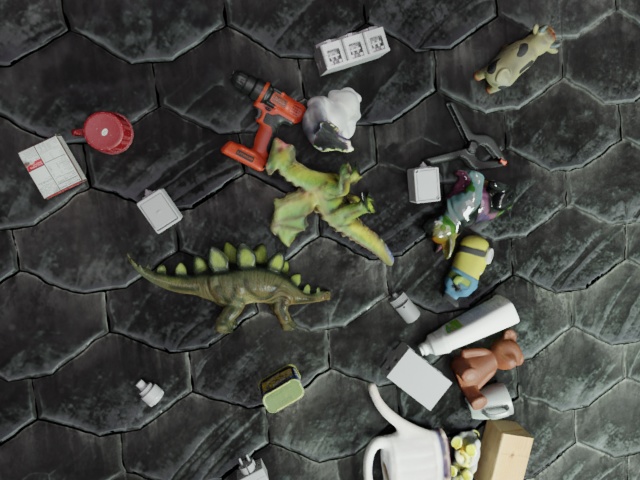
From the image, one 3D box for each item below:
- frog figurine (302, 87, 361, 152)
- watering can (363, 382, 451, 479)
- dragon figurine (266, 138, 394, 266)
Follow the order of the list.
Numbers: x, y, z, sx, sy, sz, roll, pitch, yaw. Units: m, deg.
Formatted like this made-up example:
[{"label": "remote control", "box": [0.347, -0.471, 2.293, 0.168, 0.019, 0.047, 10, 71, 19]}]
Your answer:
[{"label": "frog figurine", "box": [0.028, -0.285, 1.175, 0.136, 0.163, 0.121, 28, -35, -29]}, {"label": "watering can", "box": [0.216, 0.513, 1.278, 0.224, 0.345, 0.104, -4, 7, -11]}, {"label": "dragon figurine", "box": [0.004, -0.060, 1.195, 0.242, 0.403, 0.125, -19, 26, 11]}]
